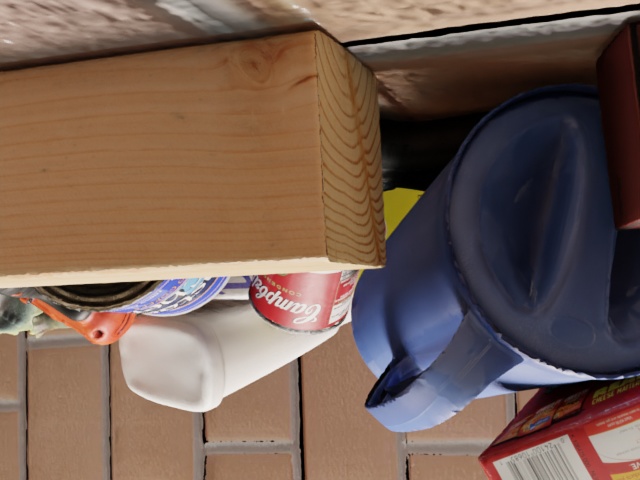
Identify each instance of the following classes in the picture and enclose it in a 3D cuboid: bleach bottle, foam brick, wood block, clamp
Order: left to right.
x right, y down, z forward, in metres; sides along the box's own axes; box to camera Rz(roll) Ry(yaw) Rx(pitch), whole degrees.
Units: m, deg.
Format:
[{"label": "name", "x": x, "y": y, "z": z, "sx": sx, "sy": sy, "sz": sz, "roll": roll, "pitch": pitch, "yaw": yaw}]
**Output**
[{"label": "wood block", "x": -0.083, "y": -0.028, "z": 0.473, "sx": 0.206, "sy": 0.091, "sz": 0.090, "roll": -4, "pitch": 176, "yaw": 18}, {"label": "bleach bottle", "x": -0.033, "y": 0.062, "z": 0.845, "sx": 0.103, "sy": 0.068, "sz": 0.250, "roll": 4, "pitch": -165, "yaw": 41}, {"label": "clamp", "x": 0.041, "y": -0.049, "z": 0.589, "sx": 0.171, "sy": 0.039, "sz": 0.120, "roll": -2, "pitch": 162, "yaw": -21}, {"label": "foam brick", "x": 0.147, "y": -0.045, "z": 0.432, "sx": 0.051, "sy": 0.078, "sz": 0.053, "roll": -5, "pitch": 175, "yaw": 0}]

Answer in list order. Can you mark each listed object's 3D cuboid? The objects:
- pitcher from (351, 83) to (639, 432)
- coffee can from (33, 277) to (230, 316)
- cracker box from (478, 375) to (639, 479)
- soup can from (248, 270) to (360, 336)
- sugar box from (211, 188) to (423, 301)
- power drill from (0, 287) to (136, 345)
[{"label": "pitcher", "x": 0.087, "y": 0.029, "z": 0.566, "sx": 0.149, "sy": 0.145, "sz": 0.243, "roll": -1, "pitch": 166, "yaw": -13}, {"label": "coffee can", "x": -0.110, "y": -0.007, "z": 0.632, "sx": 0.103, "sy": 0.103, "sz": 0.140, "roll": -3, "pitch": 175, "yaw": 7}, {"label": "cracker box", "x": 0.202, "y": 0.069, "z": 0.552, "sx": 0.164, "sy": 0.072, "sz": 0.213, "roll": -32, "pitch": 178, "yaw": 37}, {"label": "soup can", "x": -0.004, "y": 0.001, "z": 0.677, "sx": 0.068, "sy": 0.102, "sz": 0.068, "roll": 9, "pitch": -143, "yaw": -7}, {"label": "sugar box", "x": -0.009, "y": -0.004, "z": 0.759, "sx": 0.176, "sy": 0.093, "sz": 0.048, "roll": -2, "pitch": 175, "yaw": 0}, {"label": "power drill", "x": -0.228, "y": 0.000, "z": 0.711, "sx": 0.185, "sy": 0.057, "sz": 0.187, "roll": 29, "pitch": 178, "yaw": 19}]
